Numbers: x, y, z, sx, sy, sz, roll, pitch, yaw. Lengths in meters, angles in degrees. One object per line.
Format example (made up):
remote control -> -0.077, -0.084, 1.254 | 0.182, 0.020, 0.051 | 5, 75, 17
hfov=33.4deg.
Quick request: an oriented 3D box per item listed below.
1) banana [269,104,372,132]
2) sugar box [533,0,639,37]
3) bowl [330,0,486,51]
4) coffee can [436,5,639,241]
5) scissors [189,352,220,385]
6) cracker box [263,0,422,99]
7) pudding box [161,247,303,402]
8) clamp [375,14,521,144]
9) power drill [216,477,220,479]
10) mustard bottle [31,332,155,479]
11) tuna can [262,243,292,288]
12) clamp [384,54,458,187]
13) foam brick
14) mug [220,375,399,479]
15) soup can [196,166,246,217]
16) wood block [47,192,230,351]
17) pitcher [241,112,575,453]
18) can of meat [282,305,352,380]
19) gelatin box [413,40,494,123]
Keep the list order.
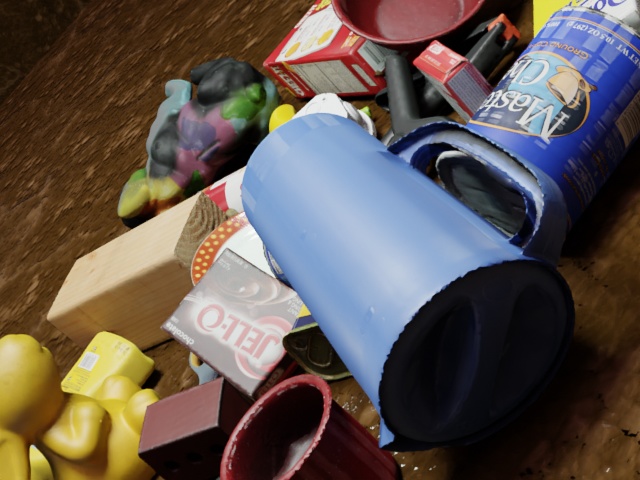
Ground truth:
banana -> -0.016, -0.120, 1.164 | 0.069, 0.037, 0.198 | -29, 21, -22
sugar box -> 0.227, -0.200, 0.895 | 0.093, 0.048, 0.176 | -29, 29, 31
bowl -> 0.093, -0.239, 1.042 | 0.162, 0.055, 0.162 | -7, 60, 11
coffee can -> 0.163, -0.077, 0.743 | 0.140, 0.102, 0.103 | -51, 26, -12
scissors -> -0.083, 0.121, 0.925 | 0.096, 0.016, 0.202 | -38, 27, 16
cracker box -> 0.051, -0.236, 1.189 | 0.164, 0.072, 0.214 | -51, 25, -14
pudding box -> -0.062, 0.072, 0.883 | 0.114, 0.039, 0.090 | 31, 75, 33
clamp -> 0.111, -0.141, 0.995 | 0.172, 0.039, 0.120 | -35, 33, 35
power drill -> -0.110, 0.220, 0.769 | 0.188, 0.057, 0.184 | -21, 35, 42
mustard bottle -> -0.242, 0.180, 1.028 | 0.096, 0.058, 0.191 | 6, 55, 55
tuna can -> -0.006, 0.001, 0.904 | 0.034, 0.086, 0.086 | -11, 42, 47
clamp -> 0.076, -0.080, 0.923 | 0.210, 0.036, 0.164 | 24, 87, 56
foam brick -> -0.095, 0.152, 0.837 | 0.078, 0.053, 0.051 | -23, 37, 21
mug -> -0.008, 0.156, 0.680 | 0.093, 0.081, 0.117 | -15, 39, 47
soup can -> -0.073, -0.038, 1.085 | 0.102, 0.068, 0.068 | -25, 32, 36
wood block -> -0.171, 0.044, 1.086 | 0.207, 0.090, 0.090 | -25, 32, 37
pitcher -> 0.047, 0.003, 0.690 | 0.149, 0.145, 0.243 | -25, 40, -14
can of meat -> 0.031, 0.051, 0.809 | 0.102, 0.057, 0.083 | -21, 33, 41
gelatin box -> 0.124, -0.119, 0.880 | 0.030, 0.089, 0.073 | -43, 25, 5
